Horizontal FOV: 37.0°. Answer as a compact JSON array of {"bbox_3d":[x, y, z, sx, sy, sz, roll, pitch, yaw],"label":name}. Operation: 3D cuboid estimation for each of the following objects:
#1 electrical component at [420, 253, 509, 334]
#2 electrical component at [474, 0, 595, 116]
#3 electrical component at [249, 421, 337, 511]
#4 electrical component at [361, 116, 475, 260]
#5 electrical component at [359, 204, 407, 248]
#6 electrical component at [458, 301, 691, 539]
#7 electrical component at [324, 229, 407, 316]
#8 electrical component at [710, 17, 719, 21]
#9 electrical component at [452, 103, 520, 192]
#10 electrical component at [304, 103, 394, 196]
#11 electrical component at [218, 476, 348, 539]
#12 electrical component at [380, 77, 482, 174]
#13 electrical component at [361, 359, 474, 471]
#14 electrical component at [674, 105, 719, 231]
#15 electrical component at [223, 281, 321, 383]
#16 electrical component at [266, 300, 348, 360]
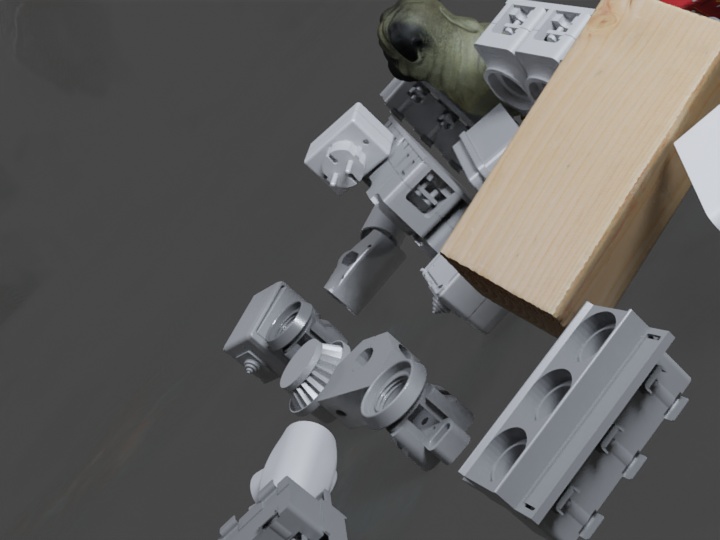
[{"bbox_3d":[0.095,0.003,0.821,0.096,0.061,0.061,-48,18,7],"label":"electrical component"},{"bbox_3d":[0.173,-0.159,0.867,0.061,0.089,0.150,-51,38,-10],"label":"electrical component"},{"bbox_3d":[-0.060,0.170,0.858,0.079,0.044,0.077,-35,22,33],"label":"electrical component"},{"bbox_3d":[0.058,-0.067,0.981,0.060,0.105,0.186,-45,18,8],"label":"electrical component"},{"bbox_3d":[0.034,-0.056,1.114,0.043,0.043,0.081,-28,26,46],"label":"electrical component"},{"bbox_3d":[0.121,0.086,0.591,0.121,0.063,0.079,-51,19,-10],"label":"electrical component"},{"bbox_3d":[0.000,0.000,1.074,0.077,0.043,0.079,-49,18,-5],"label":"electrical component"},{"bbox_3d":[0.253,-0.143,0.775,0.078,0.057,0.058,-44,18,10],"label":"electrical component"},{"bbox_3d":[0.127,-0.084,0.905,0.057,0.078,0.113,-40,19,12],"label":"electrical component"},{"bbox_3d":[-0.012,-0.098,0.954,0.066,0.047,0.076,-38,20,28],"label":"electrical component"},{"bbox_3d":[-0.073,0.211,0.772,0.121,0.063,0.078,-44,18,10],"label":"electrical component"},{"bbox_3d":[0.083,-0.155,1.081,0.063,0.121,0.078,-47,18,10],"label":"electrical component"},{"bbox_3d":[0.038,0.100,0.760,0.058,0.057,0.078,-49,18,-3],"label":"electrical component"},{"bbox_3d":[0.229,-0.047,0.597,0.057,0.078,0.113,-43,18,24],"label":"electrical component"},{"bbox_3d":[-0.090,0.068,1.109,0.061,0.062,0.096,-28,26,46],"label":"electrical component"},{"bbox_3d":[-0.053,0.066,1.037,0.058,0.057,0.078,-47,18,1],"label":"electrical component"}]
